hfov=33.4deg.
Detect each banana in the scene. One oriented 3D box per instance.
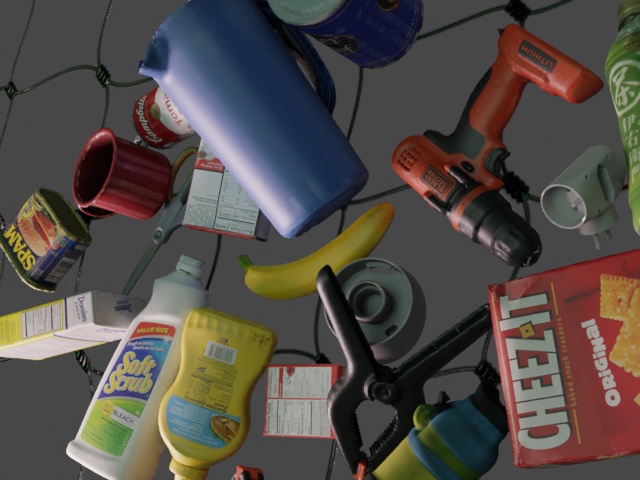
[{"bbox_3d":[-0.007,0.020,1.093,0.198,0.037,0.069,-19,71,28],"label":"banana"}]

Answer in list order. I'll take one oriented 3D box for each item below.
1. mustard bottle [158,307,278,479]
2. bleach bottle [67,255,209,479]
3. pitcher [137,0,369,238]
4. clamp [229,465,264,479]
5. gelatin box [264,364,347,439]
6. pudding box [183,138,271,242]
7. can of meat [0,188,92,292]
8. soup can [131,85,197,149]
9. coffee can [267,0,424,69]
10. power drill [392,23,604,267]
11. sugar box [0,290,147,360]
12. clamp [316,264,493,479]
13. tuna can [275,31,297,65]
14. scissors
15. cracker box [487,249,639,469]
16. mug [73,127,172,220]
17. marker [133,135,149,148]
[{"bbox_3d":[-0.116,0.173,1.114,0.096,0.058,0.191,18,91,7],"label":"mustard bottle"},{"bbox_3d":[-0.188,0.136,1.172,0.103,0.068,0.251,20,89,32],"label":"bleach bottle"},{"bbox_3d":[-0.053,-0.131,1.074,0.149,0.145,0.243,-37,86,9],"label":"pitcher"},{"bbox_3d":[-0.083,0.317,1.068,0.120,0.039,0.171,16,91,49],"label":"clamp"},{"bbox_3d":[-0.012,0.162,1.071,0.089,0.030,0.073,-5,79,32],"label":"gelatin box"},{"bbox_3d":[-0.092,-0.060,1.154,0.090,0.039,0.113,10,88,19],"label":"pudding box"},{"bbox_3d":[-0.334,-0.002,1.298,0.084,0.057,0.102,-48,59,13],"label":"can of meat"},{"bbox_3d":[-0.155,-0.147,1.188,0.102,0.068,0.068,-20,69,49],"label":"soup can"},{"bbox_3d":[0.027,-0.240,1.063,0.103,0.140,0.103,-7,76,31],"label":"coffee can"},{"bbox_3d":[0.174,-0.090,0.986,0.185,0.057,0.188,43,104,32],"label":"power drill"},{"bbox_3d":[-0.292,0.099,1.228,0.176,0.093,0.048,-18,71,28],"label":"sugar box"},{"bbox_3d":[0.070,0.130,0.991,0.164,0.036,0.210,7,110,6],"label":"clamp"},{"bbox_3d":[-0.070,-0.193,1.180,0.086,0.033,0.086,-8,76,31],"label":"tuna can"},{"bbox_3d":[-0.164,-0.006,1.213,0.096,0.016,0.202,22,93,34],"label":"scissors"},{"bbox_3d":[0.257,0.095,0.885,0.214,0.072,0.164,-16,71,30],"label":"cracker box"},{"bbox_3d":[-0.230,-0.064,1.219,0.117,0.081,0.093,-44,45,30],"label":"mug"},{"bbox_3d":[-0.212,-0.113,1.264,0.020,0.020,0.121,37,101,33],"label":"marker"}]
